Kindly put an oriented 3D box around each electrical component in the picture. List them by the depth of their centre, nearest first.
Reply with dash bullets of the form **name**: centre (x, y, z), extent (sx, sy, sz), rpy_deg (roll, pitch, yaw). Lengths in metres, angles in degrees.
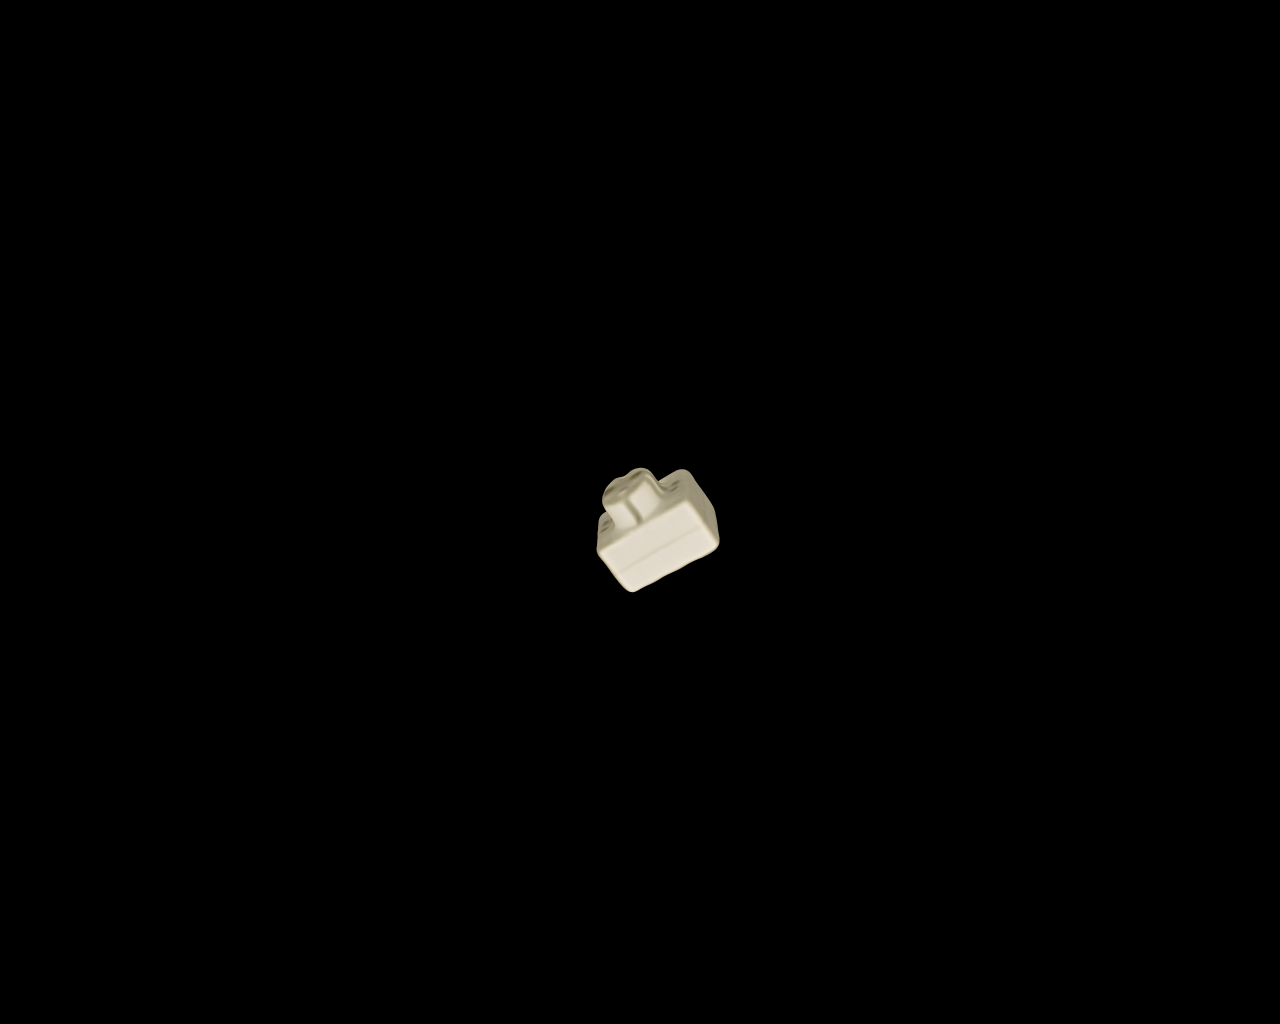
- **electrical component**: centre (0.001, -0.003, 0.650), extent (0.065, 0.076, 0.047), rpy_deg (-30, 23, 14)
